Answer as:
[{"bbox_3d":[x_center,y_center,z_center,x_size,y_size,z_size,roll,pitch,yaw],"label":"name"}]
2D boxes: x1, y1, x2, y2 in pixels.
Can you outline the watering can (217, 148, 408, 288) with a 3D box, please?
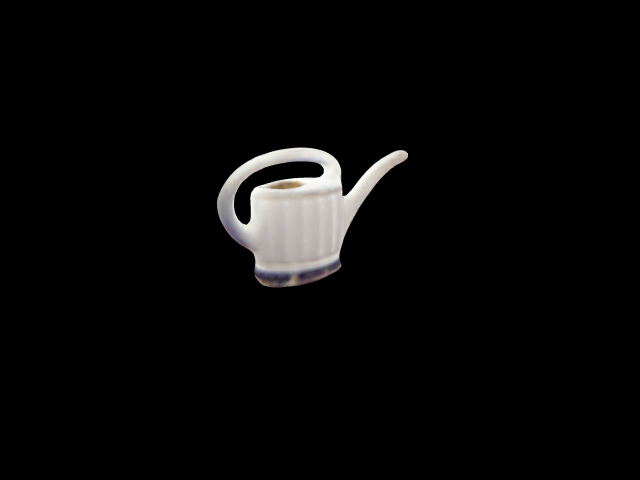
[{"bbox_3d":[0.003,-0.043,0.850,0.349,0.221,0.105,-9,19,-26],"label":"watering can"}]
